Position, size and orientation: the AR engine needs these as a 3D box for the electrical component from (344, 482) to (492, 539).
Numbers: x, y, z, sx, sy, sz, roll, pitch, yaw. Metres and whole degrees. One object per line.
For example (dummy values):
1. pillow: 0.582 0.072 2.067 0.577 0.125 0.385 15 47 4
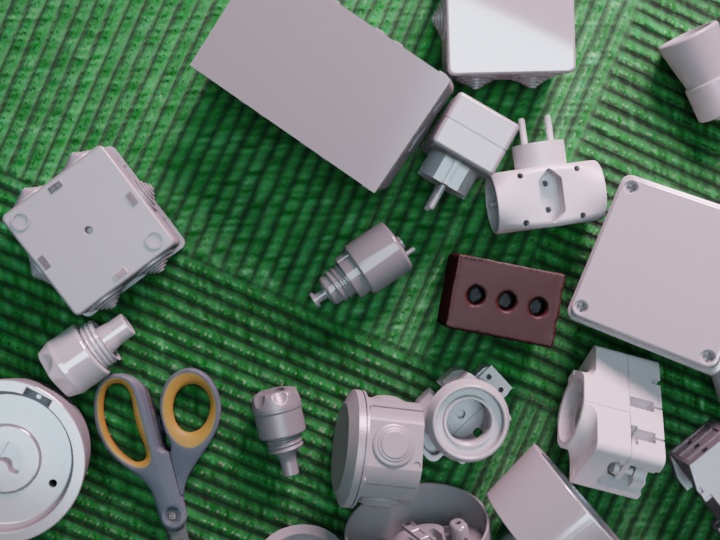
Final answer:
1. electrical component: 0.043 0.192 0.734 0.099 0.099 0.064 -14 98 -4

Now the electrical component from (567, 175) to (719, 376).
1. electrical component: 0.216 0.005 0.743 0.109 0.056 0.108 23 89 23

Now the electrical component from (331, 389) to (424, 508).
1. electrical component: 0.011 0.124 0.738 0.051 0.080 0.080 8 91 -10

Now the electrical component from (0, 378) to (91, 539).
1. electrical component: -0.235 0.124 0.728 0.108 0.060 0.108 0 91 -4

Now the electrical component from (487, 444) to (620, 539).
1. electrical component: 0.132 0.180 0.736 0.060 0.108 0.108 -41 94 3

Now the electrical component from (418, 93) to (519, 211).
1. electrical component: 0.066 -0.075 0.744 0.047 0.066 0.076 30 89 -4

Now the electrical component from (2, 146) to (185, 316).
1. electrical component: -0.182 -0.027 0.735 0.100 0.048 0.099 -37 93 -3

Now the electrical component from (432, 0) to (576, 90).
1. electrical component: 0.101 -0.178 0.753 0.100 0.048 0.099 -2 91 -4

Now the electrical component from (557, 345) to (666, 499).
1. electrical component: 0.172 0.103 0.742 0.056 0.050 0.089 15 46 -4

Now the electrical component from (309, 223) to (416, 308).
1. electrical component: 0.000 0.000 0.753 0.078 0.040 0.040 -34 93 -3

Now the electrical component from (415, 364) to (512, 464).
1. electrical component: 0.073 0.102 0.752 0.078 0.057 0.058 -43 94 -2

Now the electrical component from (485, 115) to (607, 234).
1. electrical component: 0.128 -0.069 0.760 0.077 0.043 0.079 -8 91 -4

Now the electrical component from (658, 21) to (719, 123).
1. electrical component: 0.247 -0.139 0.769 0.044 0.044 0.065 -28 98 -3

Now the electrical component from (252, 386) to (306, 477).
1. electrical component: -0.055 0.114 0.755 0.035 0.035 0.061 -12 94 -4

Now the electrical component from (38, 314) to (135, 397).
1. electrical component: -0.185 0.055 0.739 0.062 0.043 0.043 -35 93 -4

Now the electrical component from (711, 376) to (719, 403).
1. electrical component: 0.267 0.052 0.772 0.043 0.043 0.081 -19 92 -4

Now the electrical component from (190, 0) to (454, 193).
1. electrical component: -0.023 -0.130 0.726 0.150 0.062 0.089 35 99 4
